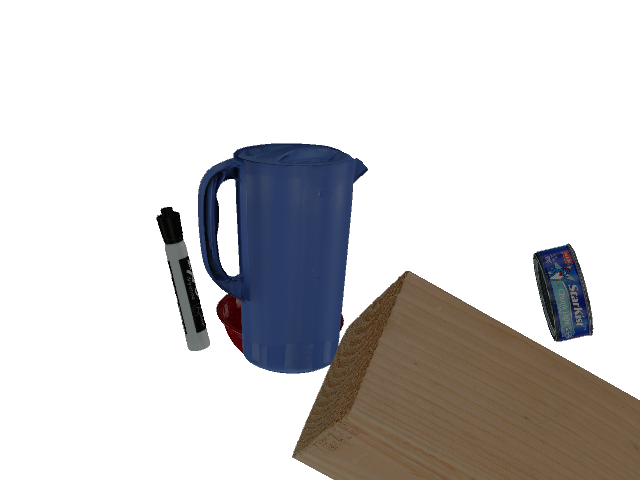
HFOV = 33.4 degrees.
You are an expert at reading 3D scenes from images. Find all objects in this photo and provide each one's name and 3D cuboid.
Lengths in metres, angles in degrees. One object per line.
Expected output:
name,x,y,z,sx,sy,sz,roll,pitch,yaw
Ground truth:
marker,-0.112,0.031,0.868,0.020,0.121,0.020,-10,15,3
tuna can,0.220,0.048,0.972,0.034,0.086,0.086,-13,-1,5
pitcher,-0.041,0.018,1.170,0.149,0.243,0.144,8,16,22
bowl,-0.053,0.115,1.357,0.162,0.055,0.162,5,23,-2
wood block,0.103,0.116,0.574,0.206,0.090,0.090,29,-33,-6
